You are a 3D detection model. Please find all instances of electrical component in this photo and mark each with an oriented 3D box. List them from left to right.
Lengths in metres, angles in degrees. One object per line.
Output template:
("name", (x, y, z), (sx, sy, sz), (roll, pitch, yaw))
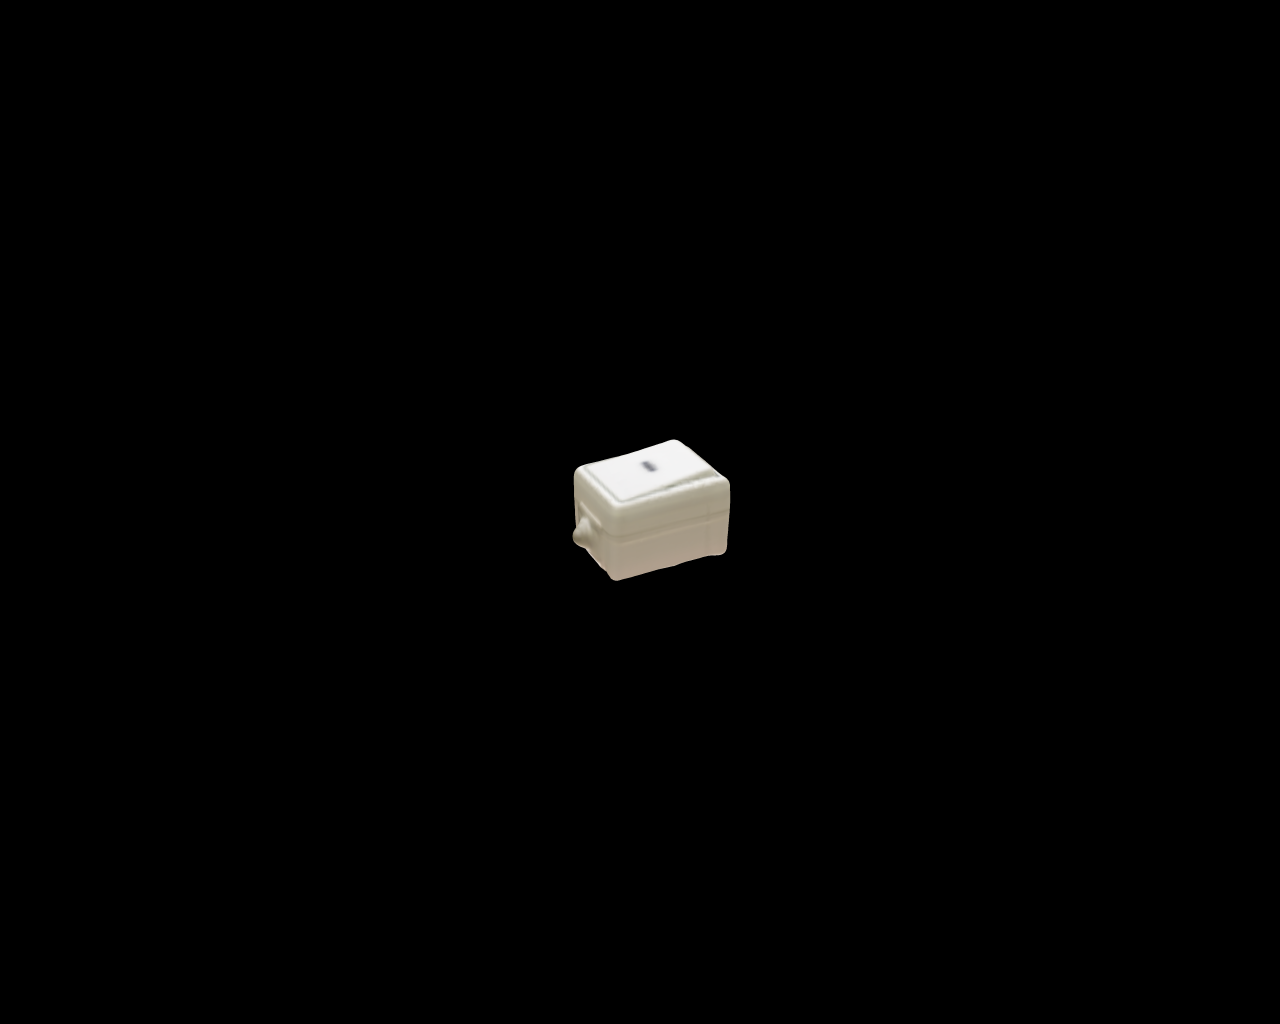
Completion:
("electrical component", (0.001, -0.003, 0.650), (0.096, 0.061, 0.062), (-13, 32, -22))
